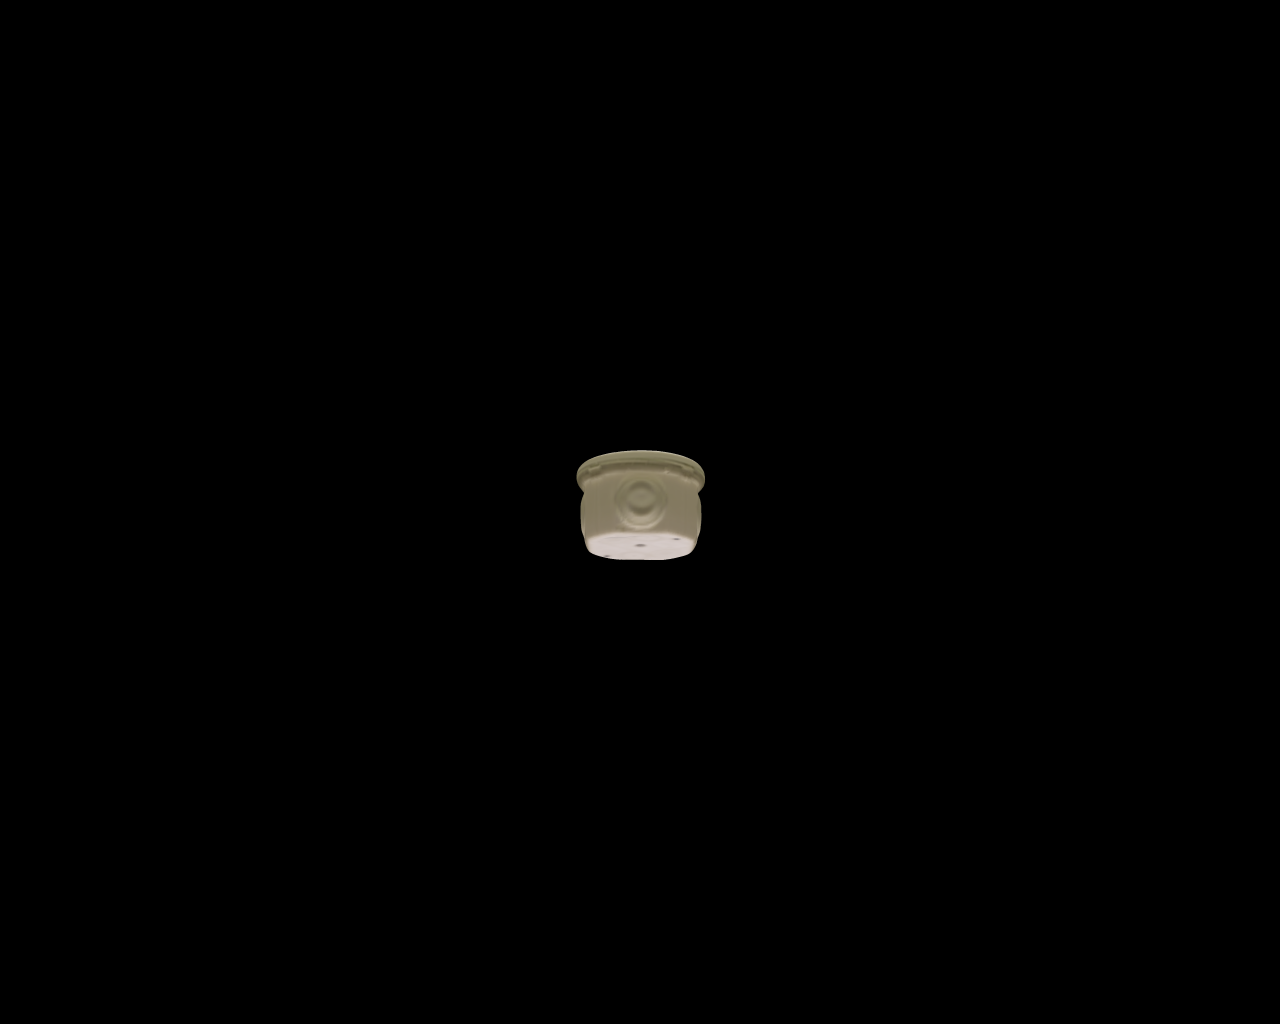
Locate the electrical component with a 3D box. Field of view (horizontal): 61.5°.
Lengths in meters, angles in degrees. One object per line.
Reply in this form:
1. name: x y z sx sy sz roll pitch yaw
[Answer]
1. electrical component: 0.001 -0.003 0.650 0.080 0.051 0.080 0 -17 0
